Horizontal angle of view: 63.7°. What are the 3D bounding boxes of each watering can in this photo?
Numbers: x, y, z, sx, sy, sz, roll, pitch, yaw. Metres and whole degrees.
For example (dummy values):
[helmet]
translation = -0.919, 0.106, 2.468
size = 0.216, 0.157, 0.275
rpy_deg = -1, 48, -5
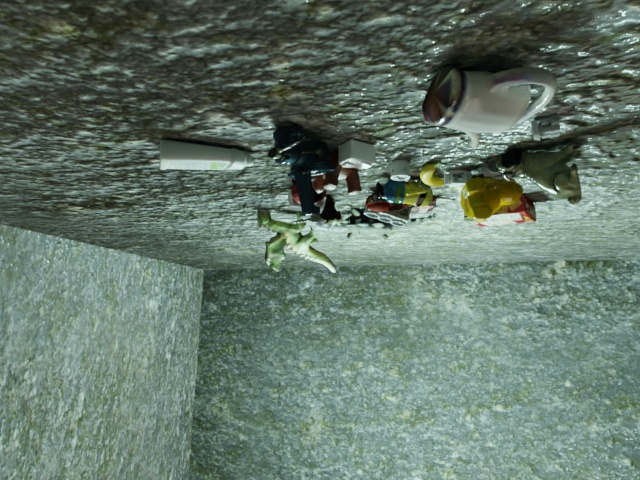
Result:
[watering can]
translation = 0.309, -0.256, 1.035
size = 0.224, 0.105, 0.344
rpy_deg = 4, 169, -11

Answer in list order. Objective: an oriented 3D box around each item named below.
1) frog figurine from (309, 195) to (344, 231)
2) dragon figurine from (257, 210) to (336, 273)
[frog figurine]
translation = 0.006, -0.097, 1.921
size = 0.136, 0.124, 0.159
rpy_deg = 40, 165, -16
[dragon figurine]
translation = -0.120, 0.031, 2.133
size = 0.244, 0.407, 0.122
rpy_deg = -35, -168, -12
